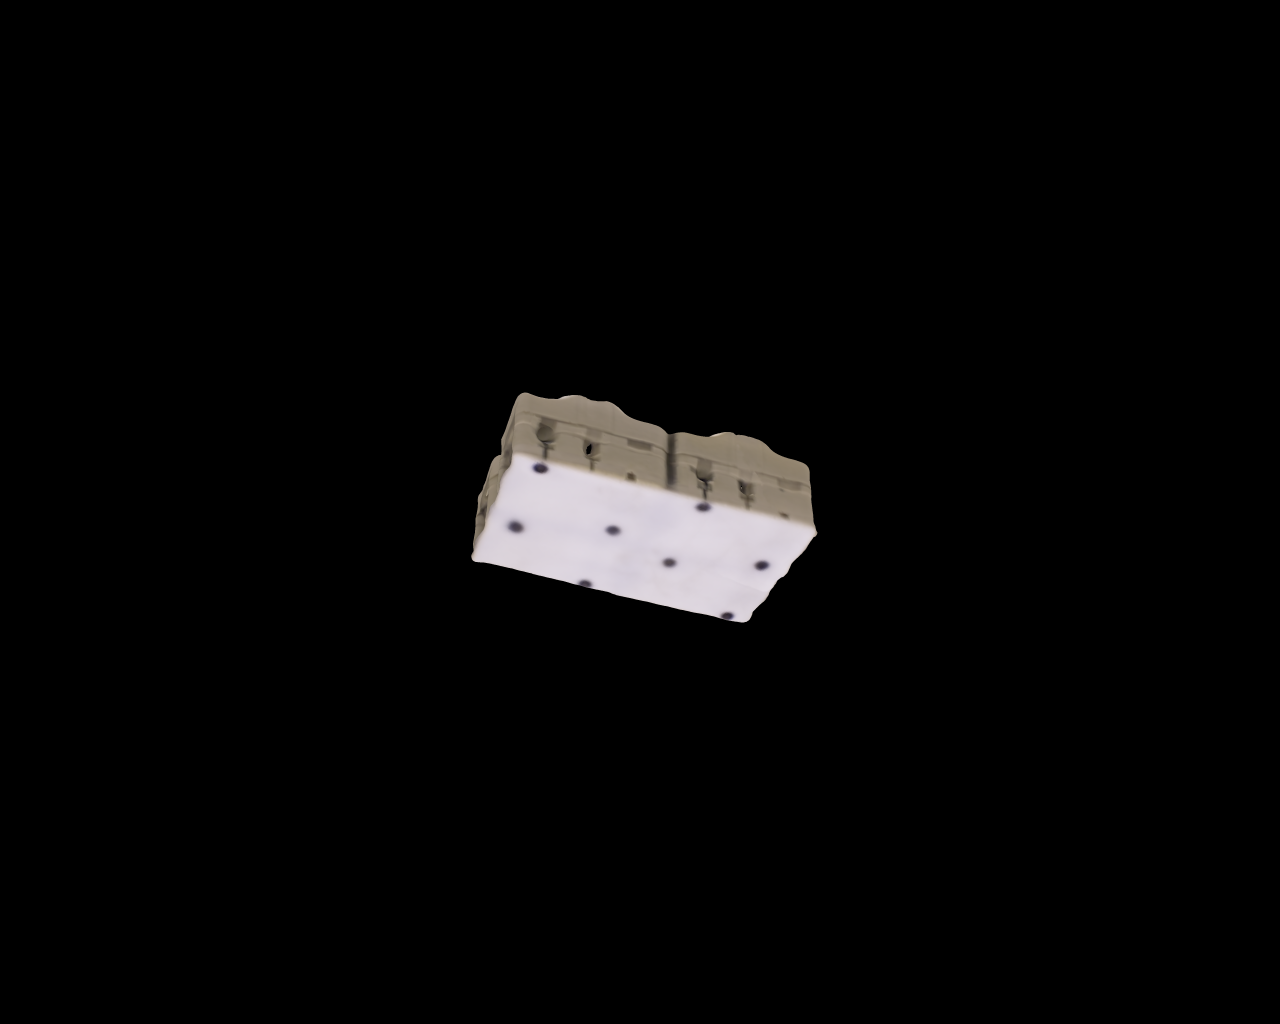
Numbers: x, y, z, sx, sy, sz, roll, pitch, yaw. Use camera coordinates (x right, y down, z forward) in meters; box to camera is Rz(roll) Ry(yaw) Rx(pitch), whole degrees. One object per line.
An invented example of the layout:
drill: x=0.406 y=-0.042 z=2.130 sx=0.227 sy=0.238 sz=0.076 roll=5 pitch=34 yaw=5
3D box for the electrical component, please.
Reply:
electrical component: x=0.001 y=-0.003 z=0.650 sx=0.186 sy=0.060 sz=0.105 roll=14 pitch=-43 yaw=-15
